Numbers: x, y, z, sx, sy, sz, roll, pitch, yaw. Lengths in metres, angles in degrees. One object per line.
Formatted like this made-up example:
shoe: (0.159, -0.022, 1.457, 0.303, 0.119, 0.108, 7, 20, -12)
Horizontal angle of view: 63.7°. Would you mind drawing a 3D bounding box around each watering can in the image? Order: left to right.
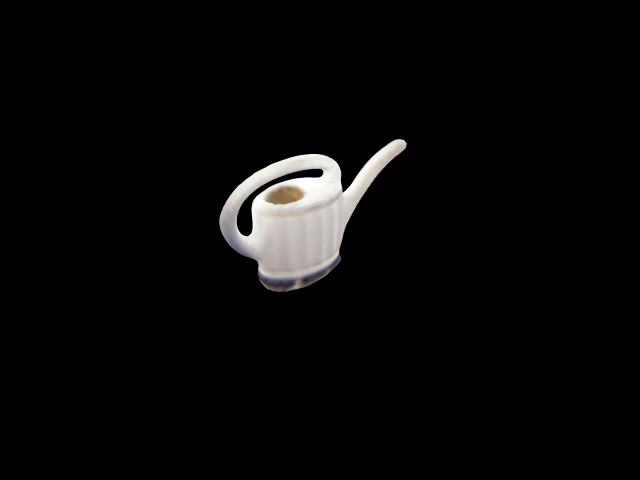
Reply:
watering can: (0.003, -0.043, 0.850, 0.350, 0.219, 0.105, -19, 37, -26)
